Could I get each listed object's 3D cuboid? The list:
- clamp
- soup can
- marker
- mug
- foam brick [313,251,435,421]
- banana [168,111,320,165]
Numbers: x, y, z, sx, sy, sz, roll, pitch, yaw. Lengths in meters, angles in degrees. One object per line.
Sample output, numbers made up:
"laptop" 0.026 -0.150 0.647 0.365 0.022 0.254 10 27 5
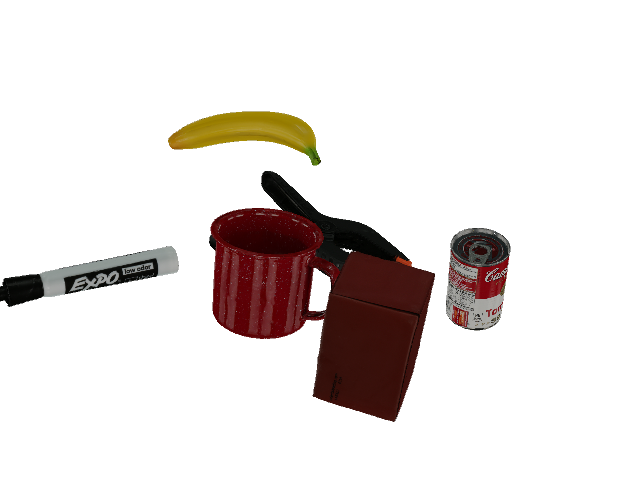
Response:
"clamp" -0.007 0.002 1.148 0.210 0.036 0.164 26 36 14
"soup can" 0.181 0.046 1.241 0.068 0.102 0.068 0 38 0
"marker" -0.154 0.024 0.710 0.120 0.020 0.020 -11 5 -25
"mug" -0.036 0.031 0.885 0.117 0.081 0.093 15 26 17
"foam brick" 0.031 0.055 0.619 0.053 0.078 0.051 16 32 10
"banana" -0.088 -0.133 1.317 0.198 0.037 0.069 6 40 15
